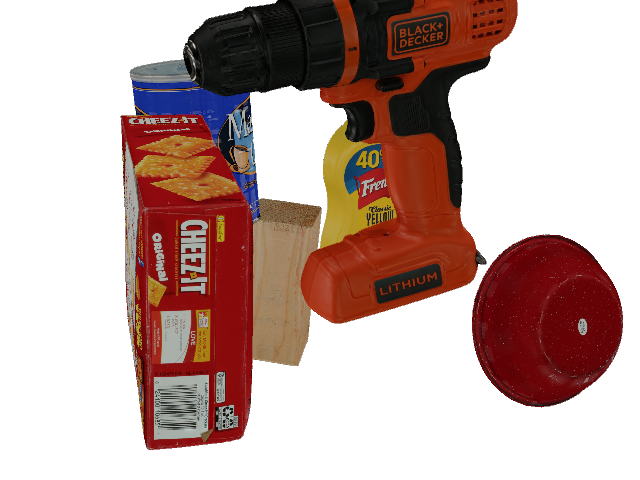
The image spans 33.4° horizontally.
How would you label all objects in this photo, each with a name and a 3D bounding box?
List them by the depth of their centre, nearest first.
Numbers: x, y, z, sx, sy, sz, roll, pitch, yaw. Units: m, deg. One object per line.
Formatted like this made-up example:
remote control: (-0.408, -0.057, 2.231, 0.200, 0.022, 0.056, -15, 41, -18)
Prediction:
power drill: (0.022, -0.050, 0.584, 0.184, 0.188, 0.057, -14, 32, -18)
cracker box: (-0.096, 0.017, 0.736, 0.072, 0.164, 0.214, -2, 21, -13)
coffee can: (-0.109, -0.084, 0.939, 0.103, 0.140, 0.103, -3, 16, 1)
bowl: (0.220, 0.076, 0.971, 0.161, 0.162, 0.055, 0, 2, -24)
mustard bottle: (0.048, -0.062, 1.074, 0.096, 0.192, 0.058, -8, 19, -29)
wood block: (-0.057, 0.057, 1.478, 0.090, 0.206, 0.090, 8, 21, 5)
